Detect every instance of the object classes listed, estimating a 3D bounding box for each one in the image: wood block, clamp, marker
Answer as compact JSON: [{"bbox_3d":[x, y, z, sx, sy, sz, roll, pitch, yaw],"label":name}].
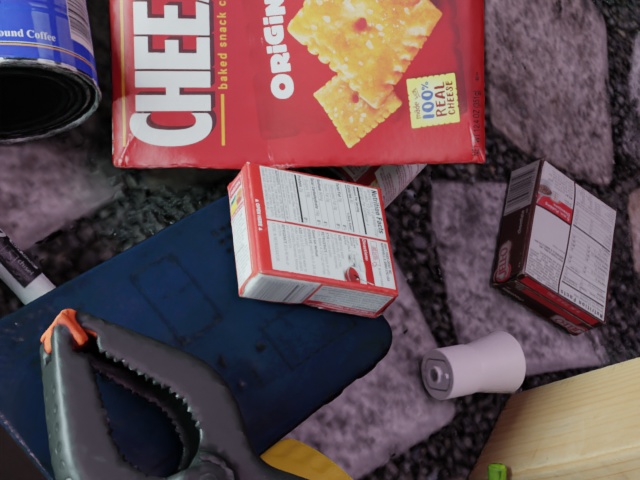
[{"bbox_3d":[0.206,0.137,0.681,0.090,0.207,0.090,46,51,-12],"label":"wood block"},{"bbox_3d":[-0.048,0.114,0.488,0.164,0.036,0.210,-29,82,-40],"label":"clamp"},{"bbox_3d":[-0.187,-0.010,0.571,0.121,0.020,0.020,49,50,-10],"label":"marker"}]

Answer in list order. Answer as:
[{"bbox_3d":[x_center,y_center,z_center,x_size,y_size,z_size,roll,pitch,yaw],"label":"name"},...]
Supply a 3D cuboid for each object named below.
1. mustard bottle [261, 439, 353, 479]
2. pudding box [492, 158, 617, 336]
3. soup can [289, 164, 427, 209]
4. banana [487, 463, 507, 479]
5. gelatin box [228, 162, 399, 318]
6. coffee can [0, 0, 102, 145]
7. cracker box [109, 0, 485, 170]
[{"bbox_3d":[-0.049,0.191,0.558,0.096,0.058,0.191,42,49,16],"label":"mustard bottle"},{"bbox_3d":[0.185,0.005,0.832,0.090,0.039,0.113,31,57,-23],"label":"pudding box"},{"bbox_3d":[0.027,-0.053,0.715,0.068,0.069,0.102,51,54,-8],"label":"soup can"},{"bbox_3d":[0.083,0.230,0.643,0.197,0.037,0.069,-62,140,-46],"label":"banana"},{"bbox_3d":[-0.004,0.001,0.592,0.089,0.030,0.073,10,53,-27],"label":"gelatin box"},{"bbox_3d":[-0.178,-0.135,0.575,0.102,0.103,0.140,0,71,-37],"label":"coffee can"},{"bbox_3d":[-0.014,-0.123,0.616,0.213,0.072,0.164,-1,95,-10],"label":"cracker box"}]
